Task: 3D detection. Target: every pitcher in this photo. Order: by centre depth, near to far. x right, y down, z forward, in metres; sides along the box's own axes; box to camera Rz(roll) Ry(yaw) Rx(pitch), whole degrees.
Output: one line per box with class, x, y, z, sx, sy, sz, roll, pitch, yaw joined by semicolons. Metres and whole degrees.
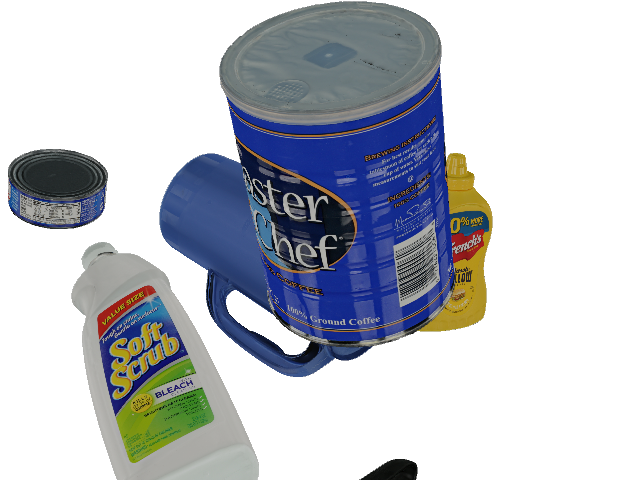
pitcher;-0.045;0.015;1.039;0.243;0.145;0.149;27;29;29

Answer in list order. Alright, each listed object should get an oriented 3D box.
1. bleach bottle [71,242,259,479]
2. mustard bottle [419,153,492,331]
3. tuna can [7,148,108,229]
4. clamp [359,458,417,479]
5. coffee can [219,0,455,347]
bleach bottle;-0.138;0.094;0.809;0.102;0.068;0.251;-25;49;-11
mustard bottle;0.139;0.000;1.152;0.096;0.192;0.058;-7;21;-23
tuna can;-0.232;-0.046;0.942;0.086;0.034;0.086;8;32;-5
clamp;-0.023;0.196;0.645;0.210;0.036;0.164;-4;28;3
coffee can;0.013;-0.032;0.531;0.103;0.140;0.103;-6;38;5
